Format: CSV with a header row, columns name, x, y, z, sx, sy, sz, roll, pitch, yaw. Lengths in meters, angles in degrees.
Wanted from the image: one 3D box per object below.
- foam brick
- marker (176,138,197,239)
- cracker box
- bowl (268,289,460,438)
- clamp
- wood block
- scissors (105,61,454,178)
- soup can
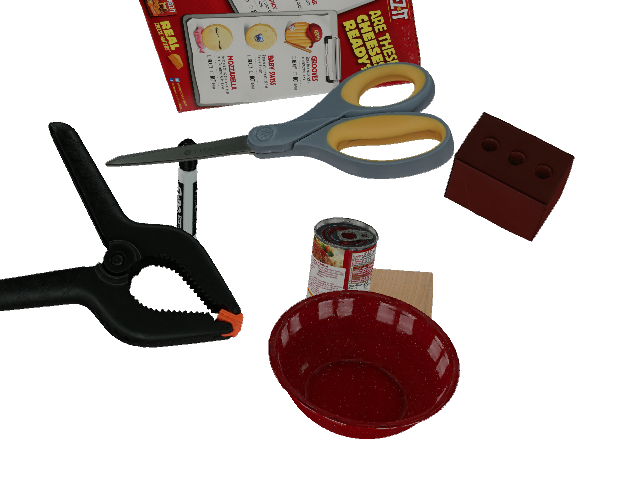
name,x,y,z,sx,sy,sz,roll,pitch,yaw
foam brick,0.140,-0.047,0.797,0.078,0.053,0.051,28,-32,13
marker,-0.122,-0.042,0.979,0.020,0.121,0.020,4,41,-4
cracker box,-0.034,-0.199,0.872,0.214,0.072,0.164,-7,-45,8
bowl,0.034,0.115,0.907,0.162,0.055,0.162,5,39,-4
clamp,-0.150,0.009,0.790,0.210,0.164,0.036,20,-20,0
wood block,0.092,0.114,1.390,0.091,0.090,0.206,4,19,10
scissors,-0.019,-0.071,0.624,0.202,0.096,0.016,5,-40,18
soup can,0.022,0.036,1.137,0.068,0.102,0.068,6,27,-3
